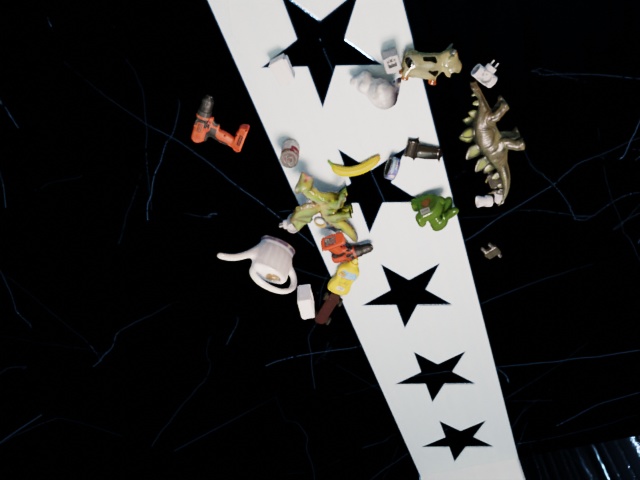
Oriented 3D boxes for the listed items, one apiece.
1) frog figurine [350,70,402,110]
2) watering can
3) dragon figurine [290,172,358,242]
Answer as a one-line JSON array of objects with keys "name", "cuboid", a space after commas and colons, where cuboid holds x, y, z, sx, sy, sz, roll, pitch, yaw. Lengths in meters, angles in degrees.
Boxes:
[{"name": "frog figurine", "cuboid": [0.177, -0.493, 1.698, 0.159, 0.120, 0.140, 2, 24, -4]}, {"name": "watering can", "cuboid": [-0.226, 0.073, 2.036, 0.345, 0.230, 0.102, 33, -43, -20]}, {"name": "dragon figurine", "cuboid": [0.006, -0.099, 1.960, 0.242, 0.401, 0.125, -12, 44, 5]}]
